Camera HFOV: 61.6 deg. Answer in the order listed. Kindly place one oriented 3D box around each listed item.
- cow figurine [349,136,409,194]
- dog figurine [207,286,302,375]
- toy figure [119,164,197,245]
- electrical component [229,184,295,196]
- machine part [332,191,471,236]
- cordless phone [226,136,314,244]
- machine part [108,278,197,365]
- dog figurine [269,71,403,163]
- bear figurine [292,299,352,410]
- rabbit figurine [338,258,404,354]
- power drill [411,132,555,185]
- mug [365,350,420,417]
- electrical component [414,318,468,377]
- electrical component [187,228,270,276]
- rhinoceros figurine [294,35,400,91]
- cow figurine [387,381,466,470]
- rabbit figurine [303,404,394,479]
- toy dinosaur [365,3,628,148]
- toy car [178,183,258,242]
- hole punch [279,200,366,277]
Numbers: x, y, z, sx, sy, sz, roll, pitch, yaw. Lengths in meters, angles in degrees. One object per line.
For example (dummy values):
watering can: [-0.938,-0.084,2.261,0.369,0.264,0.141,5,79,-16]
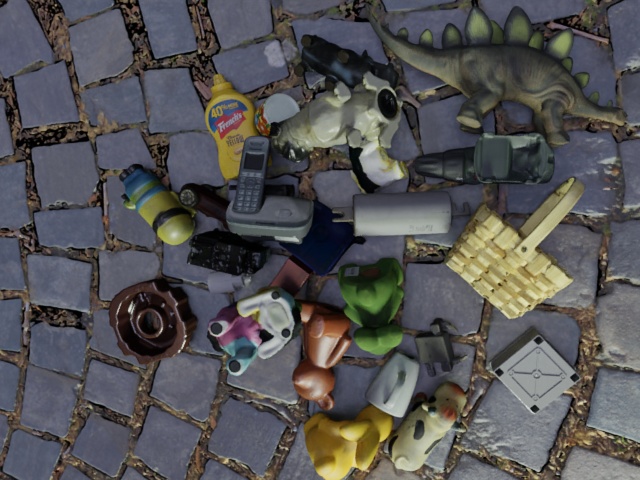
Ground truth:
cow figurine: [0.083,-0.167,0.967,0.098,0.068,0.167,-27,90,21]
dog figurine: [-0.122,0.150,0.978,0.191,0.219,0.108,-31,93,-2]
toy figure: [-0.321,-0.067,1.046,0.082,0.089,0.180,-40,91,21]
electrical component: [-0.111,-0.082,1.010,0.119,0.075,0.047,-1,96,7]
machine part: [0.143,-0.046,0.951,0.243,0.079,0.079,-1,97,2]
cordless phone: [-0.079,-0.090,0.935,0.147,0.088,0.184,4,77,6]
machine part: [-0.342,0.164,1.098,0.180,0.056,0.179,2,97,12]
dog figurine: [0.025,-0.197,0.907,0.191,0.172,0.121,-6,92,51]
bear figurine: [-0.018,0.216,1.009,0.120,0.132,0.195,25,99,43]
rabbit figurine: [0.107,0.137,0.971,0.121,0.159,0.170,-12,110,3]
power drill: [0.268,-0.121,0.862,0.232,0.207,0.086,3,89,7]
mug: [0.139,0.261,0.994,0.081,0.109,0.107,25,88,12]
electrical component: [0.223,0.199,0.999,0.078,0.045,0.102,-21,90,41]
electrical component: [-0.166,0.022,1.014,0.134,0.115,0.058,11,104,9]
rhinoceros figurine: [0.046,-0.298,0.939,0.190,0.112,0.073,27,118,19]
cow figurine: [0.194,0.337,0.978,0.085,0.127,0.195,34,105,2]
rabbit figurine: [0.061,0.363,1.010,0.173,0.162,0.122,-29,79,-4]
toy dinosaur: [0.290,-0.276,0.896,0.472,0.105,0.198,14,92,0]
toy car: [-0.176,-0.048,1.021,0.202,0.089,0.053,30,102,5]
hole punch: [-0.002,-0.003,0.994,0.142,0.092,0.115,37,99,8]
